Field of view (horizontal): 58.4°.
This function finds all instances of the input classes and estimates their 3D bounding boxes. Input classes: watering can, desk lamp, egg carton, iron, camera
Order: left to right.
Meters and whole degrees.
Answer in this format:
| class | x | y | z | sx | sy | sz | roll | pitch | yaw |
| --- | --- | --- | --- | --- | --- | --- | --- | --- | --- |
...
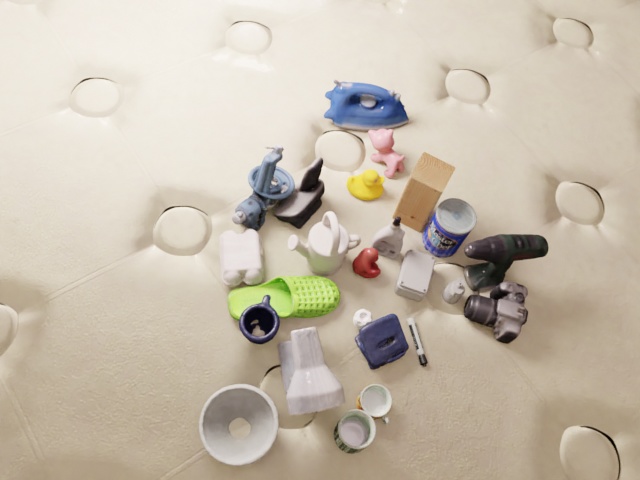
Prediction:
| class | x | y | z | sx | sy | sz | roll | pitch | yaw |
| --- | --- | --- | --- | --- | --- | --- | --- | --- | --- |
| egg carton | -0.192 | 0.044 | 1.408 | 0.107 | 0.069 | 0.150 | -5 | 64 | -10 |
| desk lamp | -0.028 | 0.283 | 1.225 | 0.118 | 0.213 | 0.203 | -9 | 64 | -12 |
| watering can | 0.013 | 0.007 | 1.384 | 0.173 | 0.194 | 0.100 | -27 | 69 | -19 |
| iron | 0.144 | -0.397 | 1.640 | 0.258 | 0.141 | 0.118 | 4 | 62 | -5 |
| camera | 0.434 | 0.164 | 1.412 | 0.137 | 0.101 | 0.143 | 17 | 62 | 2 |

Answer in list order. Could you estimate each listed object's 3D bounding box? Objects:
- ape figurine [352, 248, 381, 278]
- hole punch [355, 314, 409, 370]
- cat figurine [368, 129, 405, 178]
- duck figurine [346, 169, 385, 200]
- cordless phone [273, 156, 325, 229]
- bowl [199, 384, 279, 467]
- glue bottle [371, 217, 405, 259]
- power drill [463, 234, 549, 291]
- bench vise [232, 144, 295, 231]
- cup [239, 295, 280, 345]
| class | x | y | z | sx | sy | sz | roll | pitch | yaw |
| --- | --- | --- | --- | --- | --- | --- | --- | --- | --- |
| ape figurine | 0.122 | 0.051 | 1.434 | 0.076 | 0.092 | 0.078 | 1 | 63 | -7 |
| hole punch | 0.150 | 0.238 | 1.341 | 0.109 | 0.091 | 0.101 | -23 | 68 | -18 |
| cat figurine | 0.187 | -0.254 | 1.585 | 0.067 | 0.118 | 0.127 | -35 | 72 | -22 |
| duck figurine | 0.126 | -0.159 | 1.546 | 0.104 | 0.086 | 0.077 | 9 | 62 | -2 |
| cordless phone | -0.047 | -0.127 | 1.450 | 0.094 | 0.185 | 0.148 | 31 | 63 | 9 |
| bowl | -0.172 | 0.399 | 1.224 | 0.167 | 0.075 | 0.167 | 3 | 62 | -6 |
| glue bottle | 0.178 | -0.012 | 1.427 | 0.078 | 0.173 | 0.037 | 21 | 62 | 4 |
| power drill | 0.433 | 0.050 | 1.409 | 0.230 | 0.208 | 0.075 | -10 | 64 | -12 |
| bench vise | -0.132 | -0.125 | 1.419 | 0.121 | 0.220 | 0.207 | 18 | 62 | 2 |
| cup | -0.137 | 0.192 | 1.325 | 0.091 | 0.095 | 0.118 | 14 | 62 | 0 |
